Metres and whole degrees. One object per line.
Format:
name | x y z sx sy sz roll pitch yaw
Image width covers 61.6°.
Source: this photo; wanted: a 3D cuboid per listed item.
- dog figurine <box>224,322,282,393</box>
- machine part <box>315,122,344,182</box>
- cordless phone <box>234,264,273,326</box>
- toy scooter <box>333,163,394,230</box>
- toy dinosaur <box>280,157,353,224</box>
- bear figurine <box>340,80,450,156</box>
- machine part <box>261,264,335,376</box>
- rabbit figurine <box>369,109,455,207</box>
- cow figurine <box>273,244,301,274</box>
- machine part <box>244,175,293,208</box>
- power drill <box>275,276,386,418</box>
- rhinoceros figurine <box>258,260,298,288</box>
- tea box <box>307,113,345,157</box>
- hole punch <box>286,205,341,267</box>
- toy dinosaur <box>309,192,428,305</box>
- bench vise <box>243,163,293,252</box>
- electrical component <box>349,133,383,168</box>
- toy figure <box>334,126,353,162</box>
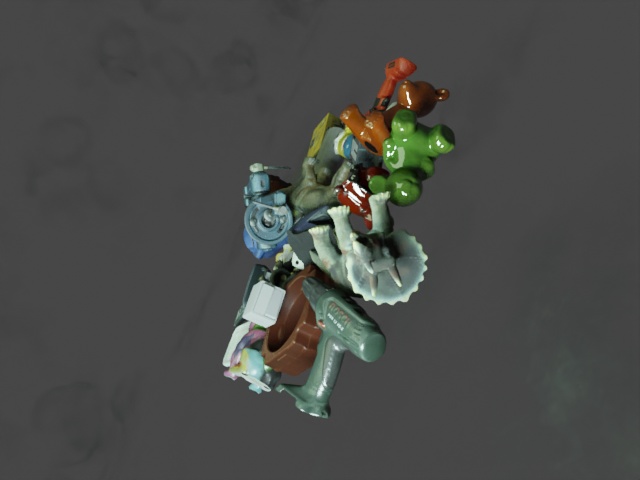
dog figurine | -0.132 0.238 1.271 0.191 0.108 0.219 -37 28 58
machine part | 0.030 -0.234 1.537 0.079 0.079 0.243 -28 39 60
cordless phone | -0.186 0.162 1.488 0.184 0.089 0.146 -44 28 53
toy scooter | 0.090 -0.098 1.094 0.075 0.135 0.184 -49 22 39
toy dinosaur | -0.024 -0.105 1.361 0.472 0.105 0.198 9 76 52
bear figurine | 0.160 -0.270 1.098 0.196 0.131 0.120 -49 42 -3
machine part | -0.035 0.170 1.134 0.201 0.087 0.201 -44 27 45
rabbit figurine | 0.151 -0.130 0.992 0.159 0.121 0.170 -46 21 55
cow figurine | -0.074 0.062 1.426 0.167 0.068 0.098 -32 41 59
machine part | -0.157 -0.121 1.743 0.179 0.179 0.056 -56 20 19
power drill | 0.004 0.188 0.943 0.232 0.086 0.207 24 83 50
rhinoceros figurine | -0.093 0.116 1.336 0.073 0.112 0.190 -39 -4 -20
tea box | 0.017 -0.302 1.679 0.098 0.068 0.170 -43 28 44
hole punch | -0.002 -0.004 1.206 0.116 0.142 0.092 -20 37 19
toy dinosaur | 0.069 0.042 0.973 0.404 0.131 0.192 125 131 -70
bench vise | -0.121 -0.085 1.287 0.241 0.129 0.223 174 101 -71
electrical component | 0.103 -0.192 1.200 0.119 0.048 0.074 -105 19 -56
toy figure | 0.093 -0.230 1.359 0.082 0.089 0.180 -49 27 -3
